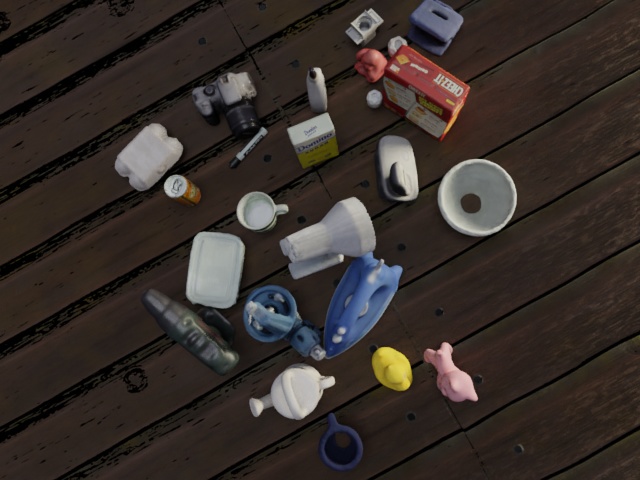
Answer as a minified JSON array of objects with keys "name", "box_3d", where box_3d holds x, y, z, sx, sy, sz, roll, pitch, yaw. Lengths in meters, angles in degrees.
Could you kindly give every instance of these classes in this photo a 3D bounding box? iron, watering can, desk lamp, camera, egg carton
[{"name":"iron","box_3d":[0.074,0.146,1.215,0.118,0.141,0.258,29,87,7]},{"name":"watering can","box_3d":[-0.056,0.320,1.180,0.173,0.194,0.101,-41,82,0]},{"name":"desk lamp","box_3d":[0.011,0.004,1.198,0.203,0.213,0.118,-23,82,2]},{"name":"camera","box_3d":[-0.204,-0.300,1.304,0.143,0.101,0.137,-22,83,2]},{"name":"egg carton","box_3d":[-0.394,-0.190,1.323,0.107,0.069,0.150,42,89,7]}]

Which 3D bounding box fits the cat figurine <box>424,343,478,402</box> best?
[{"name":"cat figurine","box_3d":[0.273,0.283,1.197,0.067,0.118,0.128,-27,82,1]}]

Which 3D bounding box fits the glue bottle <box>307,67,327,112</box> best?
[{"name":"glue bottle","box_3d":[-0.009,-0.342,1.257,0.037,0.173,0.078,-2,84,5]}]

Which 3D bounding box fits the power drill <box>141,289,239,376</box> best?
[{"name":"power drill","box_3d":[-0.257,0.188,1.202,0.229,0.208,0.075,40,88,7]}]

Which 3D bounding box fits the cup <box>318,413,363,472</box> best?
[{"name":"cup","box_3d":[0.041,0.419,1.212,0.091,0.095,0.118,-20,83,2]}]

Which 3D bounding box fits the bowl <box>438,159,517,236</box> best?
[{"name":"bowl","box_3d":[0.337,-0.088,1.253,0.167,0.075,0.167,0,84,4]}]

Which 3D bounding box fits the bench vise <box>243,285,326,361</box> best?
[{"name":"bench vise","box_3d":[-0.073,0.165,1.185,0.207,0.220,0.121,20,86,7]}]

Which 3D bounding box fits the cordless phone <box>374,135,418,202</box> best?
[{"name":"cordless phone","box_3d":[0.164,-0.161,1.218,0.094,0.185,0.147,-10,83,4]}]

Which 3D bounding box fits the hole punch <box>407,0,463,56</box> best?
[{"name":"hole punch","box_3d":[0.259,-0.493,1.293,0.108,0.091,0.101,33,87,7]}]

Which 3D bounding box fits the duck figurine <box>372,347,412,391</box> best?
[{"name":"duck figurine","box_3d":[0.155,0.279,1.223,0.077,0.086,0.104,-39,82,0]}]

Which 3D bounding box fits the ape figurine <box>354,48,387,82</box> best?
[{"name":"ape figurine","box_3d":[0.115,-0.402,1.294,0.076,0.092,0.078,-7,83,4]}]
